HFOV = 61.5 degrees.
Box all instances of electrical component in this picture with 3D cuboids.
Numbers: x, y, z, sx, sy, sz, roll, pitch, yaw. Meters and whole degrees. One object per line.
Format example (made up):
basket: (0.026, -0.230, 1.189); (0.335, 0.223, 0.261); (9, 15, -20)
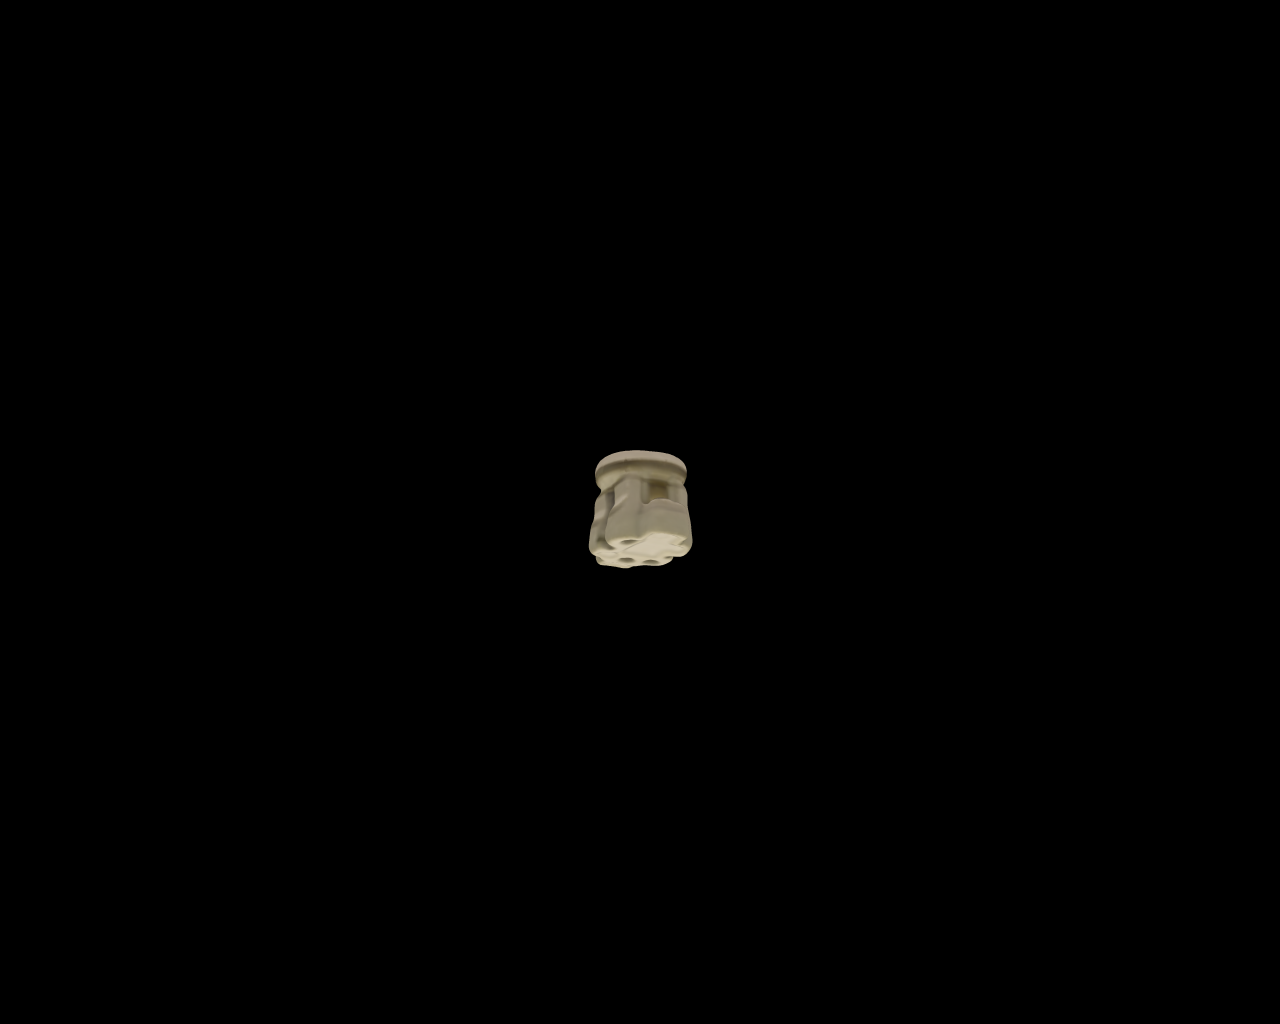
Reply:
electrical component: (0.001, -0.003, 0.650); (0.058, 0.057, 0.078); (10, -22, -26)
